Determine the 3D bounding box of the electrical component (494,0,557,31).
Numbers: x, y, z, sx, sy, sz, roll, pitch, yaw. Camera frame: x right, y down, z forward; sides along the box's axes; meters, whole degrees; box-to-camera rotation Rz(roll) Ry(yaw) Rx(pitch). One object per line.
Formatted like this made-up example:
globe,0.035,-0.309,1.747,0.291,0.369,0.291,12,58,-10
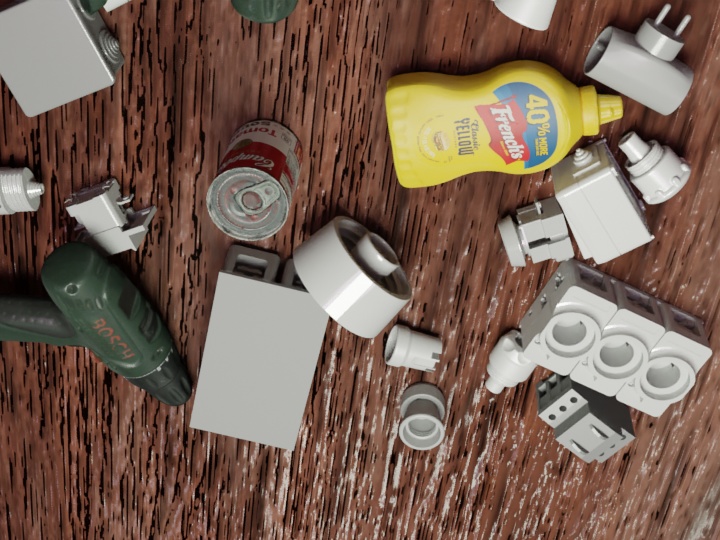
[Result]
electrical component,0.130,-0.209,0.781,0.045,0.045,0.055,23,120,-9

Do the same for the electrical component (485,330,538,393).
electrical component,0.144,0.092,1.038,0.043,0.043,0.062,24,122,-10

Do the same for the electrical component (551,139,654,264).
electrical component,0.202,-0.062,0.927,0.061,0.061,0.096,-27,115,20

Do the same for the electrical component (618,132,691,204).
electrical component,0.247,-0.091,0.917,0.062,0.048,0.048,44,116,-12

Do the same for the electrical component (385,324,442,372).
electrical component,0.052,0.077,1.041,0.046,0.040,0.040,15,122,-11

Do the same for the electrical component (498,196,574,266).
electrical component,0.156,-0.031,0.961,0.055,0.048,0.066,-18,118,7

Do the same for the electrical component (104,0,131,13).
electrical component,-0.223,-0.251,0.821,0.074,0.052,0.138,-28,147,-3

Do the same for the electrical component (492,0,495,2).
electrical component,0.123,-0.261,0.814,0.108,0.060,0.108,2,122,4

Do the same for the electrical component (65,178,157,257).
electrical component,-0.234,-0.047,0.989,0.081,0.042,0.063,-18,115,15

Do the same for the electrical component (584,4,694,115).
electrical component,0.234,-0.175,0.866,0.077,0.043,0.079,25,120,-10

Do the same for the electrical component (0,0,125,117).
electrical component,-0.257,-0.188,0.900,0.100,0.048,0.099,-18,118,15

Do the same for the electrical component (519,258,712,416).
electrical component,0.237,0.065,1.002,0.150,0.061,0.089,24,120,-10

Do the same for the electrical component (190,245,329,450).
electrical component,-0.094,0.075,1.039,0.105,0.060,0.186,14,121,-3

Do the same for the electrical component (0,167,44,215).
electrical component,-0.329,-0.072,0.981,0.081,0.043,0.043,-2,121,7

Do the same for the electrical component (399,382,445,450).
electrical component,0.062,0.144,1.070,0.045,0.055,0.045,2,121,4

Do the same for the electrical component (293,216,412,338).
electrical component,0.000,0.000,0.961,0.108,0.108,0.060,41,110,-18
